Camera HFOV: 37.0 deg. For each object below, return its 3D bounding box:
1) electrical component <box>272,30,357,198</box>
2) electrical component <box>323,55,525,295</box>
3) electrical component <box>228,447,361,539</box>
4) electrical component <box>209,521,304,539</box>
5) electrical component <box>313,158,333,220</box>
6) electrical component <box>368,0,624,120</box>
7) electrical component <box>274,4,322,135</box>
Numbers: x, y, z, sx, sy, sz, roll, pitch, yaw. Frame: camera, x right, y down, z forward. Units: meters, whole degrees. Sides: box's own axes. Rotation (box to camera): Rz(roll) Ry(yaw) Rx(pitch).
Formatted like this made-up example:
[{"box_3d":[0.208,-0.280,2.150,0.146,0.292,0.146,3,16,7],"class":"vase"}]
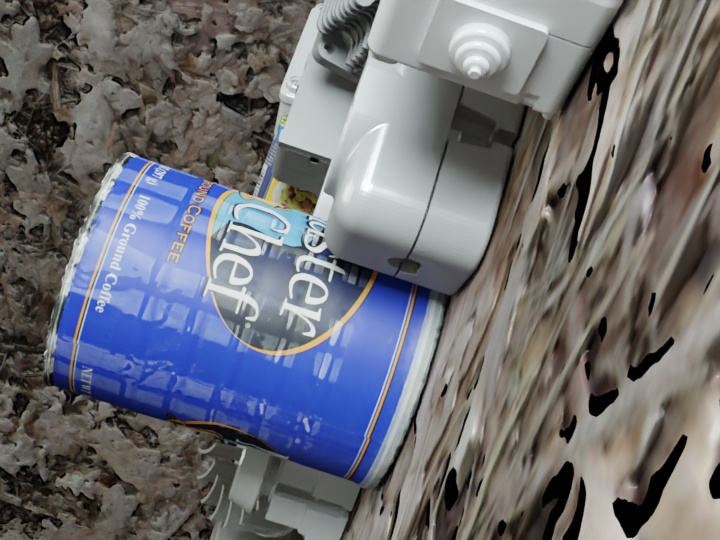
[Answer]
[{"box_3d":[0.014,-0.113,0.628,0.061,0.089,0.150,119,169,-70],"class":"electrical component"},{"box_3d":[0.023,-0.046,0.403,0.053,0.059,0.095,119,169,-69],"class":"electrical component"},{"box_3d":[-0.030,0.096,0.509,0.048,0.055,0.066,-80,9,-66],"class":"electrical component"},{"box_3d":[-0.071,0.199,0.611,0.108,0.056,0.108,-79,8,-64],"class":"electrical component"},{"box_3d":[0.000,-0.001,0.525,0.053,0.059,0.095,-81,10,-69],"class":"electrical component"},{"box_3d":[0.044,-0.096,0.317,0.061,0.062,0.096,114,174,-53],"class":"electrical component"},{"box_3d":[0.000,-0.140,0.826,0.056,0.109,0.108,109,177,-50],"class":"electrical component"}]
